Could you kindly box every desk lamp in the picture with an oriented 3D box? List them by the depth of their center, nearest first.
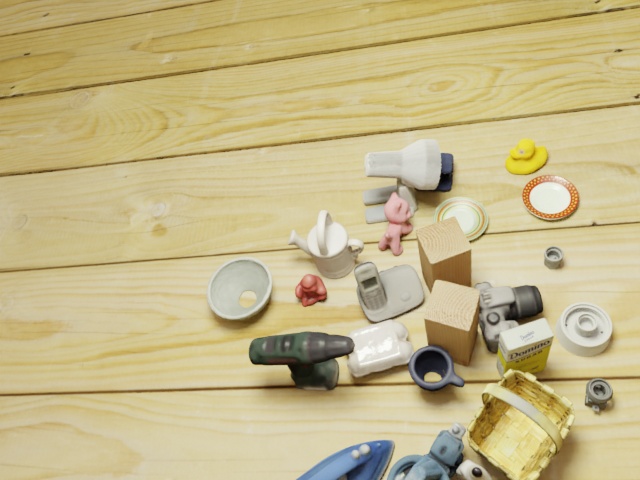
[{"bbox_3d":[0.193,-0.145,1.387,0.203,0.214,0.118,-10,57,8],"label":"desk lamp"}]

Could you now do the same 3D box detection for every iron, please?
[{"bbox_3d":[0.034,0.456,1.105,0.258,0.142,0.118,-37,58,-9],"label":"iron"}]

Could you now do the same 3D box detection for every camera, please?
[{"bbox_3d":[0.406,0.150,1.223,0.136,0.101,0.143,-12,57,7],"label":"camera"}]

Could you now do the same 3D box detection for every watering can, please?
[{"bbox_3d":[0.012,0.007,1.352,0.172,0.194,0.101,-17,57,4],"label":"watering can"}]

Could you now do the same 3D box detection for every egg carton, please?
[{"bbox_3d":[0.127,0.238,1.258,0.150,0.069,0.107,-18,57,3],"label":"egg carton"}]

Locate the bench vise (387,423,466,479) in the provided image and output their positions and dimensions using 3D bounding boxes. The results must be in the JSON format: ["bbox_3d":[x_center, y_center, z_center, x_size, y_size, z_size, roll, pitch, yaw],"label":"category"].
[{"bbox_3d":[0.188,0.416,1.044,0.121,0.220,0.207,12,63,21],"label":"bench vise"}]

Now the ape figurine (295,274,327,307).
[{"bbox_3d":[-0.022,0.111,1.359,0.077,0.092,0.076,15,64,22],"label":"ape figurine"}]

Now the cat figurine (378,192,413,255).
[{"bbox_3d":[0.181,-0.046,1.388,0.067,0.118,0.128,15,64,22],"label":"cat figurine"}]

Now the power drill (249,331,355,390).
[{"bbox_3d":[-0.024,0.250,1.205,0.229,0.209,0.075,-3,59,13],"label":"power drill"}]

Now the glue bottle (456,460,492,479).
[{"bbox_3d":[0.283,0.431,1.039,0.078,0.173,0.037,35,73,29],"label":"glue bottle"}]

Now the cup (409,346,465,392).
[{"bbox_3d":[0.245,0.282,1.186,0.117,0.095,0.092,23,67,25],"label":"cup"}]

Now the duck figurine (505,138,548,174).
[{"bbox_3d":[0.516,-0.218,1.428,0.104,0.086,0.077,-17,57,4],"label":"duck figurine"}]

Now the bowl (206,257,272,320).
[{"bbox_3d":[-0.187,0.128,1.400,0.167,0.075,0.167,-6,58,10],"label":"bowl"}]

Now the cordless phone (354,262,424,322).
[{"bbox_3d":[0.149,0.095,1.270,0.147,0.185,0.094,-24,57,-1],"label":"cordless phone"}]

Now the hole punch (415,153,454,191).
[{"bbox_3d":[0.286,-0.188,1.464,0.108,0.091,0.101,1,60,15],"label":"hole punch"}]
